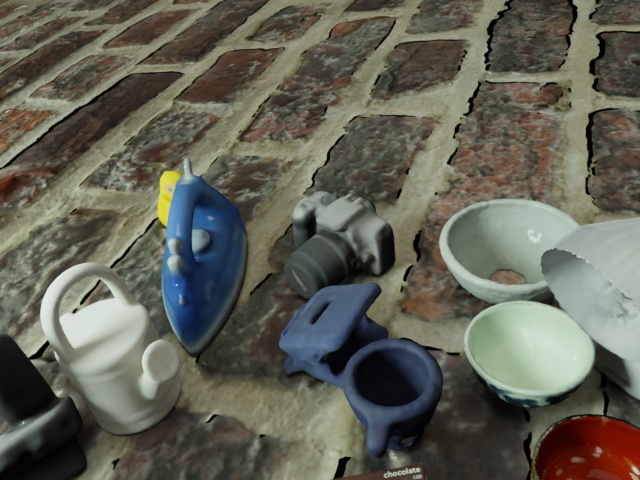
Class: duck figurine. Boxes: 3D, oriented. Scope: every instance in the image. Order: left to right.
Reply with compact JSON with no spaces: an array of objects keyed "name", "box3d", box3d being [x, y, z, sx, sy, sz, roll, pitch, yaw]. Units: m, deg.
[{"name":"duck figurine","box3d":[-0.228,-0.072,0.912,0.078,0.086,0.104,-31,43,-23]}]

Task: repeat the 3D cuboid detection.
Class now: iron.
[{"name":"iron","box3d":[-0.168,0.009,0.752,0.118,0.142,0.258,-9,38,2]}]

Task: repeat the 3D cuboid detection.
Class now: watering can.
[{"name":"watering can","box3d":[-0.215,0.108,0.598,0.172,0.194,0.101,0,40,13]}]

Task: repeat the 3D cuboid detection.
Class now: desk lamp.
[{"name":"desk lamp","box3d":[0.309,0.049,0.530,0.203,0.214,0.117,-25,40,-17]}]

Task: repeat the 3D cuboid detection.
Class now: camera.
[{"name":"camera","box3d":[0.007,0.003,0.751,0.142,0.101,0.137,25,51,37]}]

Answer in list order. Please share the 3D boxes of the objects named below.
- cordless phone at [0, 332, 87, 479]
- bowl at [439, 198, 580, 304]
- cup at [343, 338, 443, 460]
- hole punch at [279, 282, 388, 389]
[{"name":"cordless phone","box3d":[-0.320,0.176,0.546,0.148,0.185,0.093,-37,45,-29]},{"name":"bowl","box3d":[0.229,0.025,0.691,0.167,0.075,0.167,-7,39,6]},{"name":"cup","box3d":[0.068,0.166,0.538,0.091,0.095,0.118,4,41,18]},{"name":"hole punch","box3d":[0.012,0.097,0.641,0.100,0.091,0.109,15,45,29]}]
